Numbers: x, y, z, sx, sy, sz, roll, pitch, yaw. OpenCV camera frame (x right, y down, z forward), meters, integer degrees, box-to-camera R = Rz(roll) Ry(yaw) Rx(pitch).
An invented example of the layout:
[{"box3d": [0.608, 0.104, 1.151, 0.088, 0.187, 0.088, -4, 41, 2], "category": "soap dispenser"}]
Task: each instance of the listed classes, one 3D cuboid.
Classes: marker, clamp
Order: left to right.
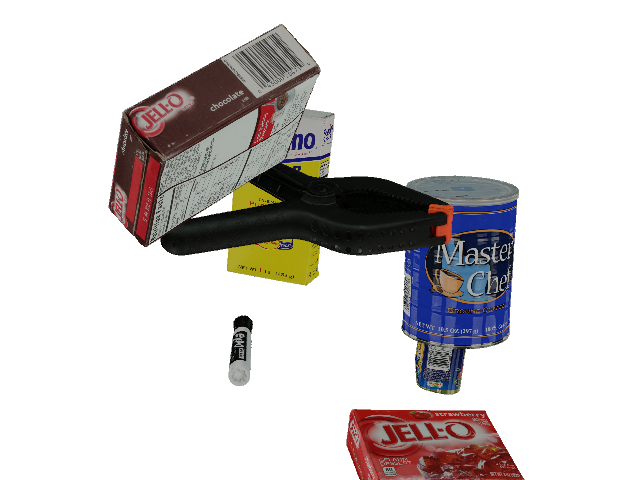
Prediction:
[{"box3d": [-0.072, 0.098, 0.975, 0.020, 0.020, 0.121, 0, 18, -2], "category": "marker"}, {"box3d": [-0.003, -0.029, 0.826, 0.210, 0.036, 0.164, 4, 30, 6], "category": "clamp"}]

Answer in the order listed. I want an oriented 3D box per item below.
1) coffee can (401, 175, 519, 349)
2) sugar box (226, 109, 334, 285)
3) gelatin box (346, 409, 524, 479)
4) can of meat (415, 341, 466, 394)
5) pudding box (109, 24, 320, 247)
[{"box3d": [0.129, 0.018, 0.995, 0.103, 0.140, 0.103, 1, 15, 0], "category": "coffee can"}, {"box3d": [-0.042, -0.049, 1.100, 0.093, 0.176, 0.048, 9, 17, 15], "category": "sugar box"}, {"box3d": [0.065, 0.130, 0.629, 0.089, 0.030, 0.073, 3, 23, -12], "category": "gelatin box"}, {"box3d": [0.143, 0.123, 1.263, 0.057, 0.084, 0.102, 7, 19, 2], "category": "can of meat"}, {"box3d": [-0.059, -0.056, 0.581, 0.113, 0.039, 0.090, -33, -16, -30], "category": "pudding box"}]
